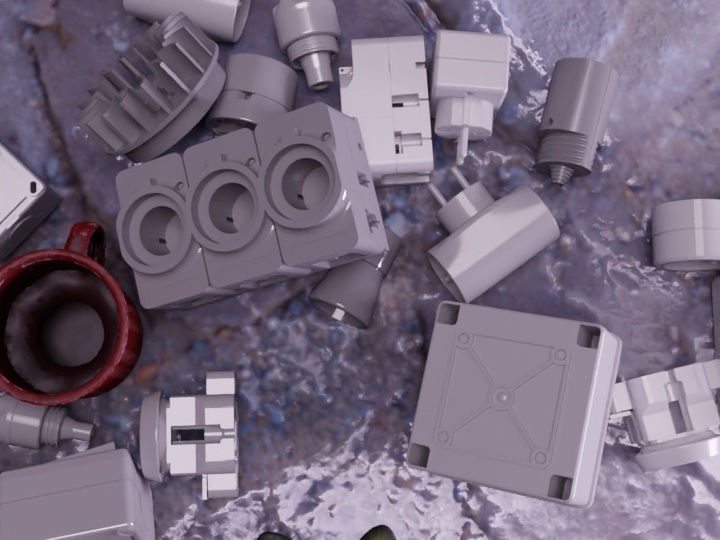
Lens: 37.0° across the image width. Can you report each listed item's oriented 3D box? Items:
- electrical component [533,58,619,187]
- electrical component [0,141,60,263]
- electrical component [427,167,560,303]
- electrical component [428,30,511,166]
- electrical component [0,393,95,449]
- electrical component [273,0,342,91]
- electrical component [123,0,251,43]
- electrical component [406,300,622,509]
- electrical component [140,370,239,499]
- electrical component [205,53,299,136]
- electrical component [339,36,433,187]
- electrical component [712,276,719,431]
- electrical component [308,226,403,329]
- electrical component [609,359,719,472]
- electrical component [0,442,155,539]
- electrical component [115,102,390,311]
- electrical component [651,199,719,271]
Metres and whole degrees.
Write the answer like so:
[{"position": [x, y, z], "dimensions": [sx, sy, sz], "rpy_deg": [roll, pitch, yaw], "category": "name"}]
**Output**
[{"position": [0.141, -0.095, 0.714], "dimensions": [0.043, 0.043, 0.081], "rpy_deg": [15, 81, 2], "category": "electrical component"}, {"position": [-0.251, -0.058, 0.694], "dimensions": [0.096, 0.061, 0.061], "rpy_deg": [43, 83, 1], "category": "electrical component"}, {"position": [0.076, -0.031, 0.703], "dimensions": [0.077, 0.043, 0.079], "rpy_deg": [-35, 83, -6], "category": "electrical component"}, {"position": [0.069, -0.108, 0.704], "dimensions": [0.047, 0.065, 0.076], "rpy_deg": [5, 81, 0], "category": "electrical component"}, {"position": [-0.201, 0.098, 0.686], "dimensions": [0.061, 0.035, 0.035], "rpy_deg": [12, 81, -2], "category": "electrical component"}, {"position": [-0.033, -0.152, 0.722], "dimensions": [0.043, 0.043, 0.062], "rpy_deg": [-13, 82, -2], "category": "electrical component"}, {"position": [-0.111, -0.201, 0.729], "dimensions": [0.077, 0.044, 0.079], "rpy_deg": [16, 81, 2], "category": "electrical component"}, {"position": [0.095, 0.081, 0.661], "dimensions": [0.109, 0.056, 0.108], "rpy_deg": [8, 80, 26], "category": "electrical component"}, {"position": [-0.106, 0.104, 0.674], "dimensions": [0.057, 0.058, 0.078], "rpy_deg": [-1, 82, -4], "category": "electrical component"}, {"position": [-0.070, -0.111, 0.710], "dimensions": [0.055, 0.055, 0.047], "rpy_deg": [13, 78, 2], "category": "electrical component"}, {"position": [0.016, -0.103, 0.711], "dimensions": [0.056, 0.050, 0.089], "rpy_deg": [-4, 81, -1], "category": "electrical component"}, {"position": [0.287, 0.053, 0.685], "dimensions": [0.109, 0.056, 0.108], "rpy_deg": [0, 81, 0], "category": "electrical component"}, {"position": [0.000, 0.000, 0.700], "dimensions": [0.044, 0.044, 0.065], "rpy_deg": [26, 77, 4], "category": "electrical component"}, {"position": [0.196, 0.093, 0.678], "dimensions": [0.078, 0.058, 0.057], "rpy_deg": [-13, 79, -2], "category": "electrical component"}, {"position": [-0.179, 0.150, 0.658], "dimensions": [0.096, 0.061, 0.061], "rpy_deg": [-11, 55, -2], "category": "electrical component"}, {"position": [-0.070, -0.036, 0.668], "dimensions": [0.150, 0.062, 0.089], "rpy_deg": [-16, 81, 19], "category": "electrical component"}, {"position": [0.260, -0.039, 0.701], "dimensions": [0.138, 0.052, 0.073], "rpy_deg": [0, 81, -1], "category": "electrical component"}]
